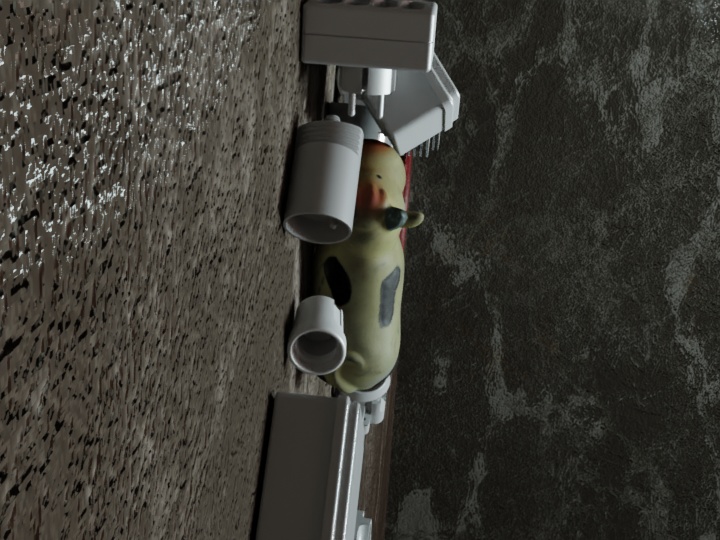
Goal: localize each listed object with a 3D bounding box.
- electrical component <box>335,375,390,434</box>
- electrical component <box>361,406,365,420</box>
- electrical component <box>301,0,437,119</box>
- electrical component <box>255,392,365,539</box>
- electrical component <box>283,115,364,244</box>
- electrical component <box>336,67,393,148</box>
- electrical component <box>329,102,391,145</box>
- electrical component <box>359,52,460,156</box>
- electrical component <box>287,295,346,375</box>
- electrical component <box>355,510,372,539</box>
[{"bbox_3d":[0.002,0.124,1.131,0.057,0.058,0.078,94,4,-50],"label":"electrical component"},{"bbox_3d":[-0.021,0.159,0.971,0.081,0.042,0.063,-78,173,-56],"label":"electrical component"},{"bbox_3d":[0.006,-0.136,0.703,0.047,0.083,0.075,-75,169,-67],"label":"electrical component"},{"bbox_3d":[-0.031,0.145,0.712,0.108,0.056,0.108,84,12,-70],"label":"electrical component"},{"bbox_3d":[-0.022,-0.062,0.686,0.043,0.043,0.081,85,10,-66],"label":"electrical component"},{"bbox_3d":[0.009,-0.161,0.929,0.074,0.052,0.138,-30,125,-84],"label":"electrical component"},{"bbox_3d":[0.000,-0.108,0.866,0.055,0.055,0.047,-50,148,-83],"label":"electrical component"},{"bbox_3d":[0.022,-0.146,0.781,0.108,0.056,0.109,59,3,3],"label":"electrical component"},{"bbox_3d":[-0.029,0.044,0.748,0.046,0.040,0.040,-89,-179,-59],"label":"electrical component"},{"bbox_3d":[-0.020,0.255,0.996,0.089,0.056,0.050,-13,108,-85],"label":"electrical component"}]
